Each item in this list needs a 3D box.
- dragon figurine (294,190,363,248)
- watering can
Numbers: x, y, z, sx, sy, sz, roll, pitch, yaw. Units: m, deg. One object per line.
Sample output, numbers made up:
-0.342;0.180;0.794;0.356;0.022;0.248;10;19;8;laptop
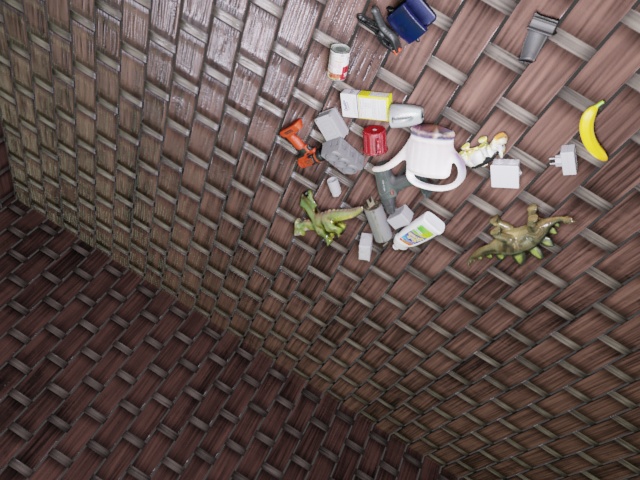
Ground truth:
0.007;-0.110;2.181;0.124;0.243;0.402;-46;-1;-43;dragon figurine
0.333;-0.288;1.752;0.349;0.220;0.105;18;27;31;watering can
